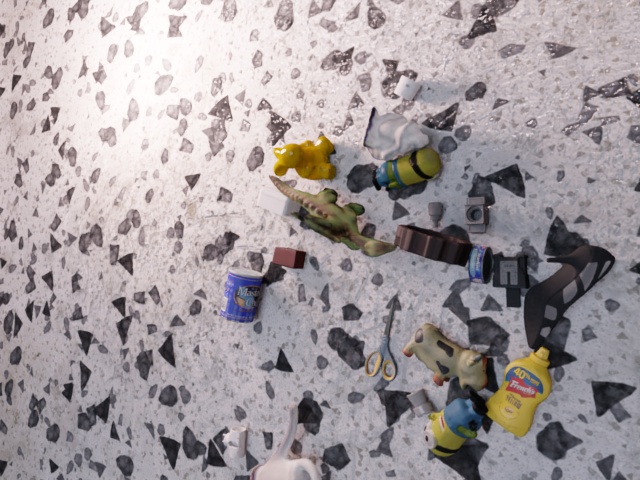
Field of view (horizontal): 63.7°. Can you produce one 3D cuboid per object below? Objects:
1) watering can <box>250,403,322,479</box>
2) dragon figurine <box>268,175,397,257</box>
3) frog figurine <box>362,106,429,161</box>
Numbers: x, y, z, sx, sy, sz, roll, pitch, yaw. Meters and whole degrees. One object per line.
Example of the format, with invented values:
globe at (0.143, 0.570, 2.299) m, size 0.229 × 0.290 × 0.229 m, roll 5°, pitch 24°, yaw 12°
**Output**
watering can at (-0.093, 0.628, 1.375) m, size 0.222 × 0.351 × 0.104 m, roll -23°, pitch -16°, yaw 29°
dragon figurine at (0.004, -0.065, 1.290) m, size 0.412 × 0.121 × 0.243 m, roll 28°, pitch 9°, yaw 12°
frog figurine at (0.196, -0.257, 1.292) m, size 0.160 × 0.140 × 0.120 m, roll 14°, pitch -39°, yaw 16°
